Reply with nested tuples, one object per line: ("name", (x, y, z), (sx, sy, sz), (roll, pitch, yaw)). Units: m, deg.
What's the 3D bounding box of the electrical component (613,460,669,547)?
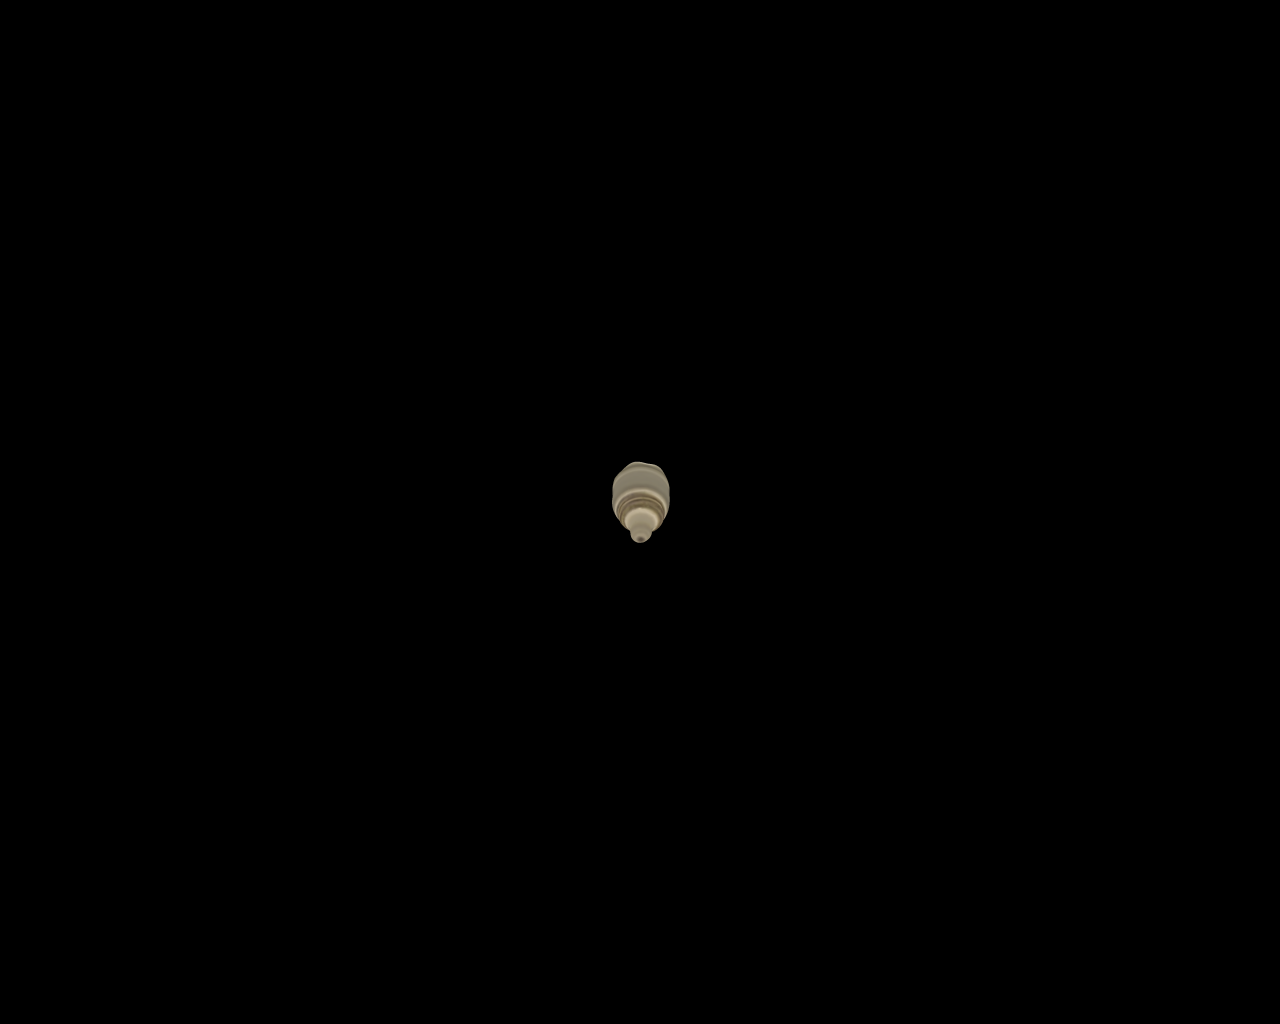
("electrical component", (0.001, -0.003, 0.650), (0.035, 0.035, 0.061), (0, 39, 0))
